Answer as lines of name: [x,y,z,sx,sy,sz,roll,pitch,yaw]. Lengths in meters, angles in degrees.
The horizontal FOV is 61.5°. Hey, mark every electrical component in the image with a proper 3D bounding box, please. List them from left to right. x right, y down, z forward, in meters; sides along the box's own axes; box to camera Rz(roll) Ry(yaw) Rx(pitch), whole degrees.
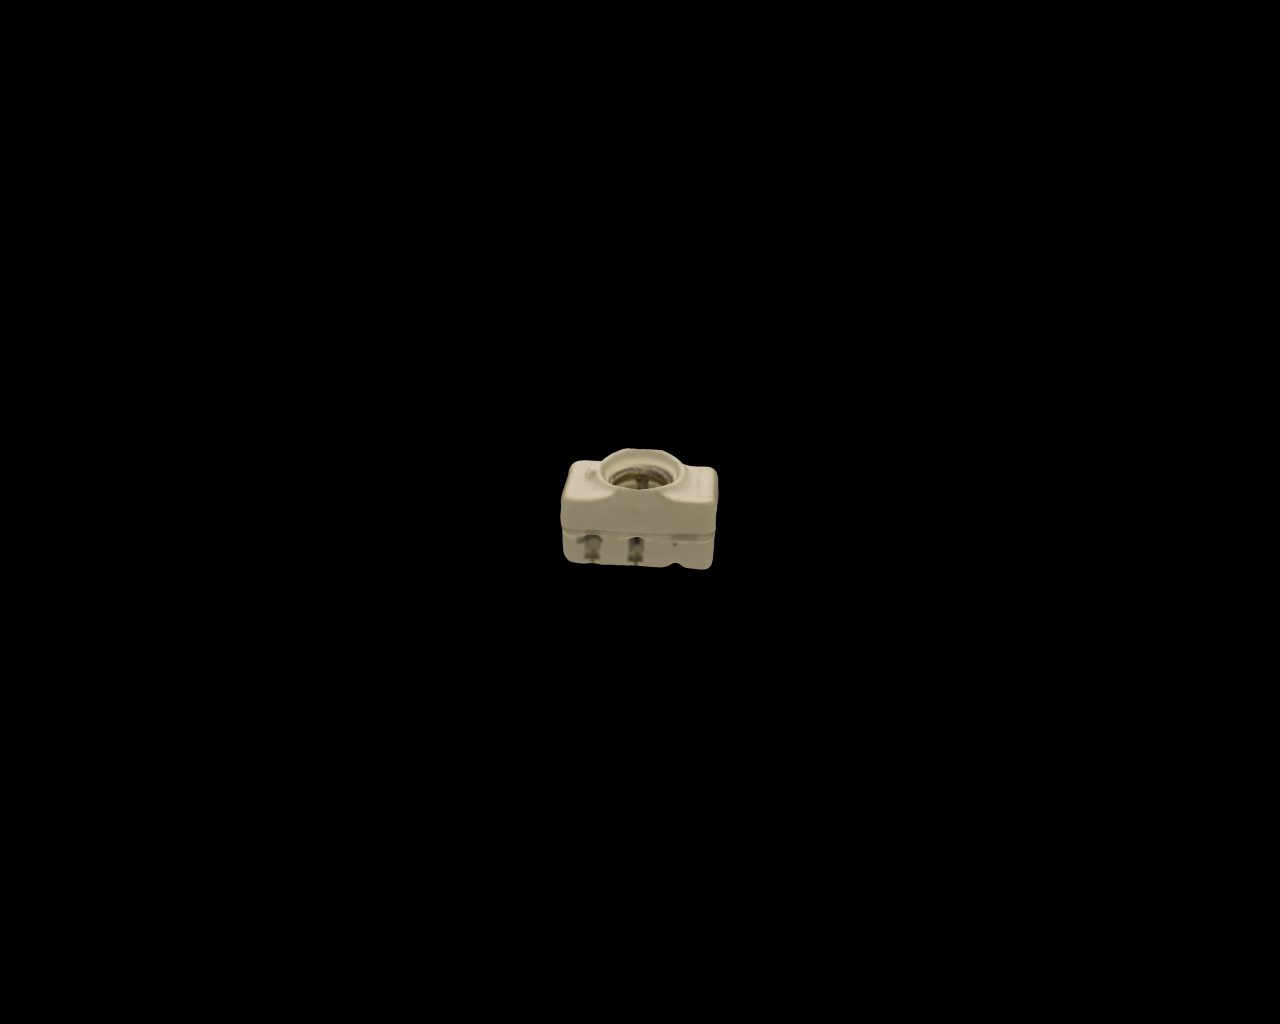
electrical component: [0.001,-0.003,0.650,0.089,0.055,0.050,3,32,5]
